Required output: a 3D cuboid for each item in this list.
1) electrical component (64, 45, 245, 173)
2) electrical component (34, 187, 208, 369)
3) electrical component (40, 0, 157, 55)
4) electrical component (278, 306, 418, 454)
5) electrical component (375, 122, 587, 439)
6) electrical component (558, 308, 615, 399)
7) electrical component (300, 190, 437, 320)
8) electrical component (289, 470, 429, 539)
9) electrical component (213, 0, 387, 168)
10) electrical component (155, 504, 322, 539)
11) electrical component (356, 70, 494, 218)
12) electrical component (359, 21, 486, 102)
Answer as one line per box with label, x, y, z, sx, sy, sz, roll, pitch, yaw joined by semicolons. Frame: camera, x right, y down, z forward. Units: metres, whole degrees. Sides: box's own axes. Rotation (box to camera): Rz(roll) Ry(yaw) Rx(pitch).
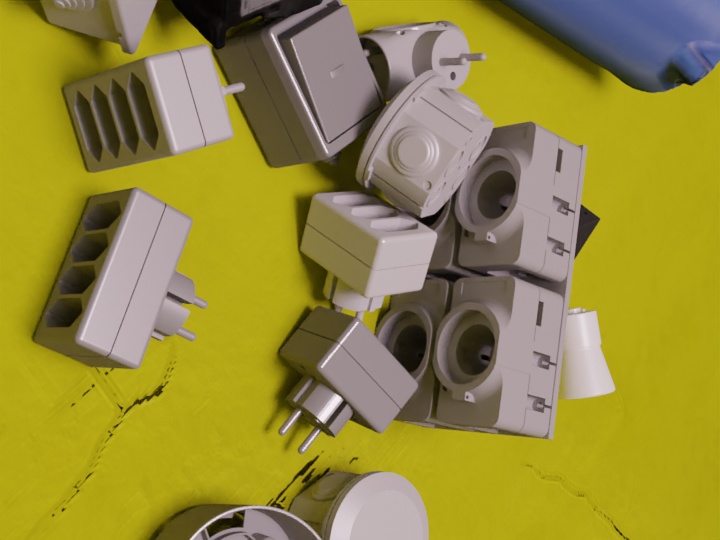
electrical component;-0.094;-0.085;0.551;0.076;0.083;0.047;-24;104;-41
electrical component;-0.111;0.012;0.554;0.076;0.047;0.083;31;67;-37
electrical component;-0.123;-0.168;0.523;0.048;0.099;0.099;17;72;1
electrical component;-0.018;0.073;0.638;0.076;0.047;0.065;-51;121;-16
electrical component;0.073;0.007;0.684;0.060;0.105;0.186;18;75;-40
electrical component;0.165;0.061;0.809;0.044;0.044;0.065;-7;88;-42
electrical component;0.000;0.000;0.650;0.047;0.066;0.076;-8;122;-42
electrical component;-0.001;0.159;0.644;0.080;0.051;0.080;3;86;-42
electrical component;-0.028;-0.104;0.627;0.062;0.061;0.096;-40;114;-36
electrical component;-0.066;0.174;0.575;0.099;0.064;0.099;3;86;-42
electrical component;0.038;-0.073;0.639;0.051;0.080;0.080;36;55;12
electrical component;0.043;-0.133;0.681;0.077;0.079;0.044;-21;111;-41
